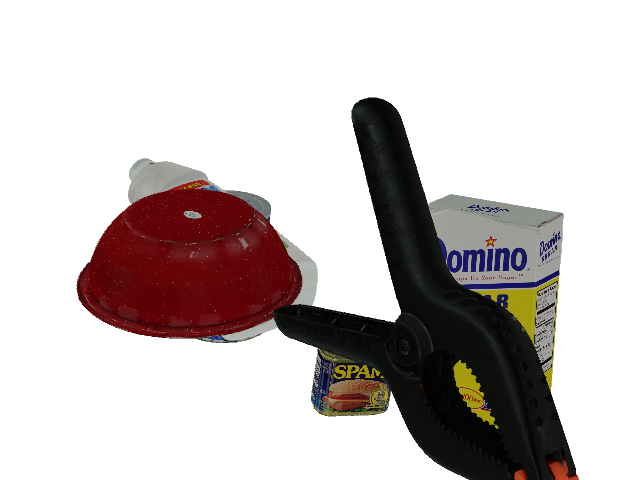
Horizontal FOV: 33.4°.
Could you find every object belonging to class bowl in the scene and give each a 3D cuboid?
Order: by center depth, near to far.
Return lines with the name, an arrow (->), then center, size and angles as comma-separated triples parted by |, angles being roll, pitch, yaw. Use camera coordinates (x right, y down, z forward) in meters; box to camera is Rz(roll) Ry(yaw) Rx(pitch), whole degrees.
bowl -> -0.092, 0.006, 0.757 | 0.162, 0.055, 0.162 | 2, 26, -1

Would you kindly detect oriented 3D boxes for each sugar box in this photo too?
sugar box -> 0.119, 0.061, 0.761 | 0.093, 0.176, 0.048 | 12, 23, 37

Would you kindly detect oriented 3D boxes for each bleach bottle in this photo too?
bleach bottle -> -0.112, -0.008, 0.976 | 0.102, 0.068, 0.251 | -15, 38, -33

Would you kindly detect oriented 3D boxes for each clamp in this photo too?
clamp -> 0.054, 0.039, 0.535 | 0.036, 0.165, 0.210 | -13, 42, -35

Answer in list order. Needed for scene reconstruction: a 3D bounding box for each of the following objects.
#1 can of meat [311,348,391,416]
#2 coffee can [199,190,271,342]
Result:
can of meat -> 0.041, 0.169, 1.326 | 0.102, 0.084, 0.057 | 1, 24, -15
coffee can -> -0.106, 0.027, 1.176 | 0.103, 0.140, 0.103 | 1, 23, -1
